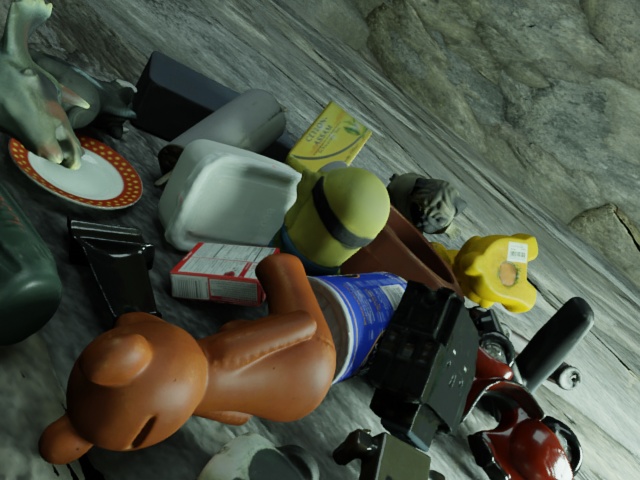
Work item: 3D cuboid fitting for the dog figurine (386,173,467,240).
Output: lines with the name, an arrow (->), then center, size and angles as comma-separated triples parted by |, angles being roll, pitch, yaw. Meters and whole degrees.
dog figurine -> 0.160, -0.074, 0.867 | 0.172, 0.121, 0.190 | 46, -9, 23

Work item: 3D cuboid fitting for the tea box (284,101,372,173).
tea box -> -0.005, -0.094, 0.711 | 0.068, 0.169, 0.098 | 37, 68, -2

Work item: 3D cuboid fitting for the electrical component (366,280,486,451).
electrical component -> 0.100, 0.123, 0.505 | 0.058, 0.134, 0.114 | 8, -27, 38

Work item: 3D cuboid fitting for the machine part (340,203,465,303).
machine part -> 0.086, 0.019, 0.709 | 0.201, 0.087, 0.201 | 45, 15, -10

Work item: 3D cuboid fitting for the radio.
radio -> -0.160, -0.182, 0.800 | 0.229, 0.073, 0.131 | 22, 28, -33

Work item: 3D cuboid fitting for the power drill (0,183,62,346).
power drill -> -0.290, -0.009, 0.324 | 0.232, 0.086, 0.207 | 37, 16, 19

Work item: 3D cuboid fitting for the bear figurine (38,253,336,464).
bear figurine -> -0.088, 0.080, 0.382 | 0.196, 0.120, 0.132 | 9, 33, -37

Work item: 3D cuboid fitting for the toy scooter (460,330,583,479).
toy scooter -> 0.181, 0.196, 0.563 | 0.135, 0.075, 0.184 | -23, 76, -27

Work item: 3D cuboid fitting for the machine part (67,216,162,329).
machine part -> -0.168, 0.031, 0.453 | 0.084, 0.039, 0.139 | 20, 27, -44

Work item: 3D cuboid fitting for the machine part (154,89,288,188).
machine part -> -0.118, -0.124, 0.673 | 0.079, 0.079, 0.243 | 38, 49, 2

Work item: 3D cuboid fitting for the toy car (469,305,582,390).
toy car -> 0.304, 0.165, 0.817 | 0.202, 0.053, 0.089 | 30, 10, -13

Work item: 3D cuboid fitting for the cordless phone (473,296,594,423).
cordless phone -> 0.252, 0.122, 0.669 | 0.089, 0.184, 0.147 | 28, 26, -8

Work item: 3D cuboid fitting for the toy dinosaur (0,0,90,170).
toy dinosaur -> -0.369, -0.155, 0.388 | 0.405, 0.131, 0.192 | 11, 0, -3

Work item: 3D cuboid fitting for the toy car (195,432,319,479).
toy car -> 0.003, 0.210, 0.341 | 0.202, 0.056, 0.073 | 45, 20, 14

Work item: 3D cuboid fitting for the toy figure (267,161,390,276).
toy figure -> 0.002, -0.001, 0.562 | 0.089, 0.180, 0.082 | 50, 30, 22

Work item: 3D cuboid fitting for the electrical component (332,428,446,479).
electrical component -> 0.060, 0.199, 0.451 | 0.102, 0.045, 0.078 | 27, 49, -16

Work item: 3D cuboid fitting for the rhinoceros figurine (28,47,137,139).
rhinoceros figurine -> -0.255, -0.154, 0.580 | 0.112, 0.073, 0.190 | 13, 10, -8

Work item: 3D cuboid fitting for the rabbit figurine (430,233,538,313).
rabbit figurine -> 0.233, 0.053, 0.851 | 0.162, 0.121, 0.173 | -2, 0, -19
